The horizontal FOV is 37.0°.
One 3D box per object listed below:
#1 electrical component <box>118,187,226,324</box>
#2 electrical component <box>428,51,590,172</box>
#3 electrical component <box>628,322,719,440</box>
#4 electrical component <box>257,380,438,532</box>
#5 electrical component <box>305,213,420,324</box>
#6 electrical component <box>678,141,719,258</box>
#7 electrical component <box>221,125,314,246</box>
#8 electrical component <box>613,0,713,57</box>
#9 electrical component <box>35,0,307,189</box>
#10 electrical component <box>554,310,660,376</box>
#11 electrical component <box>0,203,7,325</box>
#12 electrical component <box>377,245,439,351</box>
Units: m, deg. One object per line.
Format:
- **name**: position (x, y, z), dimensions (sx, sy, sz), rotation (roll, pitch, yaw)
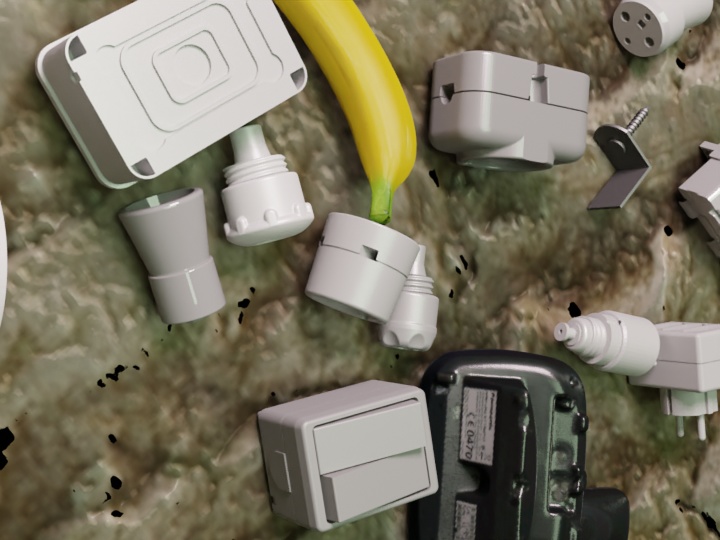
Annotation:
- **electrical component**: position (-0.093, -0.005, 0.553), dimensions (0.044, 0.044, 0.065), rotation (-23, 107, -29)
- **electrical component**: position (0.091, -0.093, 0.657), dimensions (0.095, 0.054, 0.059), rotation (5, 87, -31)
- **electrical component**: position (0.222, 0.077, 0.730), dimensions (0.047, 0.066, 0.076), rotation (-7, 93, -31)
- **electrical component**: position (0.001, 0.100, 0.598), dimensions (0.096, 0.061, 0.061), rotation (-12, 96, -31)
- **electrical component**: position (0.000, 0.000, 0.602), dimensions (0.055, 0.055, 0.047), rotation (25, 81, -29)
- **electrical component**: position (0.287, -0.031, 0.770), dimensions (0.063, 0.078, 0.121), rotation (-42, 112, -1)
- **electrical component**: position (-0.054, -0.046, 0.575), dimensions (0.048, 0.048, 0.062), rotation (-15, 90, -31)
- **electrical component**: position (0.206, -0.176, 0.733), dimensions (0.055, 0.045, 0.045), rotation (-36, 108, -26)
- **electrical component**: position (-0.095, -0.099, 0.542), dimensions (0.113, 0.057, 0.078), rotation (-35, 108, -27)
- **electrical component**: position (0.161, 0.046, 0.708), dimensions (0.078, 0.040, 0.040), rotation (12, 84, -31)
- **electrical component**: position (-0.193, -0.002, 0.461), dimensions (0.064, 0.099, 0.099), rotation (0, 90, -38)
- **electrical component**: position (0.030, 0.016, 0.631), dimensions (0.035, 0.035, 0.061), rotation (11, 82, -31)
